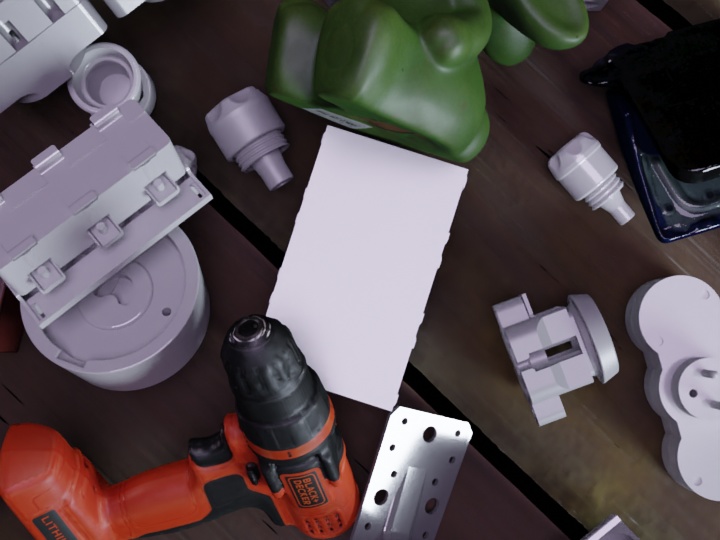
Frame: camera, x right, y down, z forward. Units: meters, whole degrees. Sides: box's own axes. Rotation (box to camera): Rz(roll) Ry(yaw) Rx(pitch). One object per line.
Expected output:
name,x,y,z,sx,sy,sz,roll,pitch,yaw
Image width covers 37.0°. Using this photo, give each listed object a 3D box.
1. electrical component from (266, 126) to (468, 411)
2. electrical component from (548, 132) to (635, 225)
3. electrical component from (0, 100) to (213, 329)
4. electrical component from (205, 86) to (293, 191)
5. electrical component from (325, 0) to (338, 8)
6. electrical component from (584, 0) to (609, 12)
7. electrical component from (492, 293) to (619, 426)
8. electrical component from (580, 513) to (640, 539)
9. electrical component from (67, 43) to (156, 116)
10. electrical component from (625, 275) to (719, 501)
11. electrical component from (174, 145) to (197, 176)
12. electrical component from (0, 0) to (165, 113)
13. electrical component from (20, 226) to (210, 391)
electrical component,0.000,0.000,0.661,0.089,0.061,0.150,18,87,1
electrical component,0.149,-0.055,0.676,0.035,0.035,0.061,-41,90,-2
electrical component,-0.159,-0.037,0.615,0.121,0.063,0.078,-39,67,-11
electrical component,-0.065,-0.080,0.675,0.043,0.043,0.062,-32,88,-1
electrical component,-0.017,-0.208,0.672,0.061,0.061,0.096,-39,87,-1
electrical component,0.134,-0.207,0.660,0.047,0.083,0.075,1,87,0
electrical component,0.122,0.048,0.660,0.057,0.058,0.078,-21,87,2
electrical component,0.131,0.215,0.643,0.121,0.078,0.063,-39,117,-1
electrical component,-0.154,-0.113,0.672,0.045,0.055,0.045,0,87,1
electrical component,0.206,0.071,0.649,0.052,0.073,0.138,-15,87,0
electrical component,-0.136,-0.066,0.680,0.061,0.035,0.035,14,87,4
electrical component,-0.175,-0.182,0.646,0.186,0.060,0.105,-38,45,-2
electrical component,-0.144,0.022,0.657,0.108,0.060,0.108,-3,66,6
